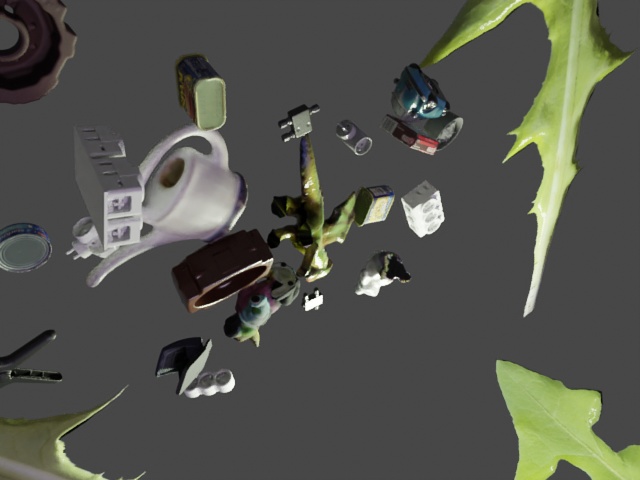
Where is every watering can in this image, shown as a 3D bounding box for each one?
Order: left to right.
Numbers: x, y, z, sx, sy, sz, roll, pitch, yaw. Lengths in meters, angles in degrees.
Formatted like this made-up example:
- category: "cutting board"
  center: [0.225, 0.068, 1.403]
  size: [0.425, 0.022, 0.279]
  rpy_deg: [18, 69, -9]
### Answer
- category: "watering can"
  center: [-0.267, -0.049, 0.953]
  size: [0.105, 0.346, 0.222]
  rpy_deg: [36, 6, 38]

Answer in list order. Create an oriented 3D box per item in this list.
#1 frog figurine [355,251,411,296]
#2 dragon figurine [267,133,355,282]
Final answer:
- category: "frog figurine"
  center: [0.171, 0.100, 1.541]
  size: [0.138, 0.123, 0.157]
  rpy_deg: [-18, -5, -40]
- category: "dragon figurine"
  center: [0.004, -0.062, 1.226]
  size: [0.123, 0.403, 0.245]
  rpy_deg: [26, 28, 28]
